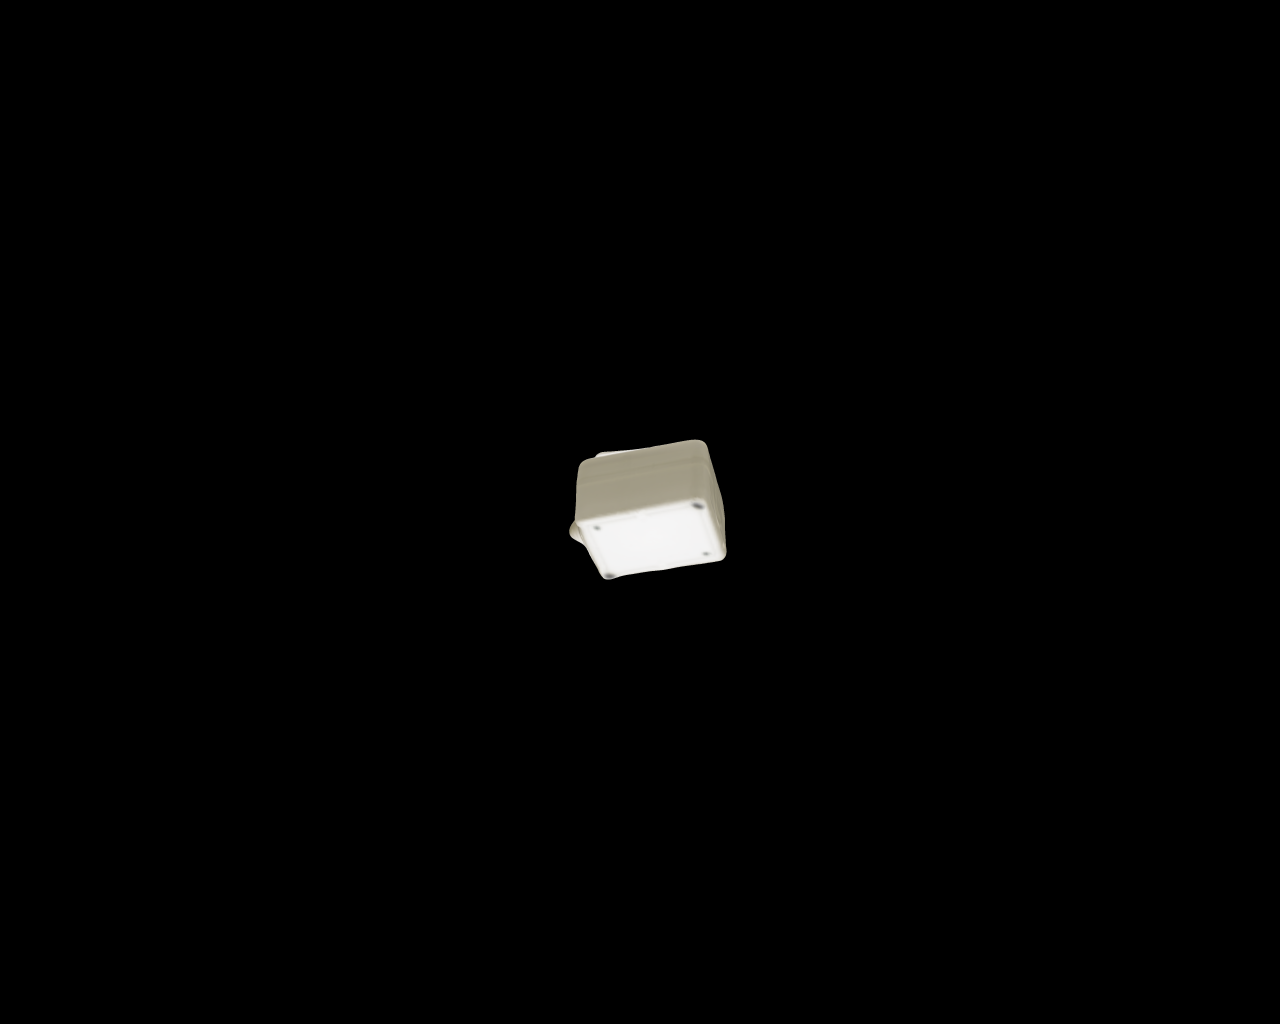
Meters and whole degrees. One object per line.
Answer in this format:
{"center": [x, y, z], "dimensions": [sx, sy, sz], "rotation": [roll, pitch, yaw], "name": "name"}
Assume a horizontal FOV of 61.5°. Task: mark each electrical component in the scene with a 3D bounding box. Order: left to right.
{"center": [0.001, -0.003, 0.650], "dimensions": [0.096, 0.061, 0.061], "rotation": [-10, -43, 11], "name": "electrical component"}
